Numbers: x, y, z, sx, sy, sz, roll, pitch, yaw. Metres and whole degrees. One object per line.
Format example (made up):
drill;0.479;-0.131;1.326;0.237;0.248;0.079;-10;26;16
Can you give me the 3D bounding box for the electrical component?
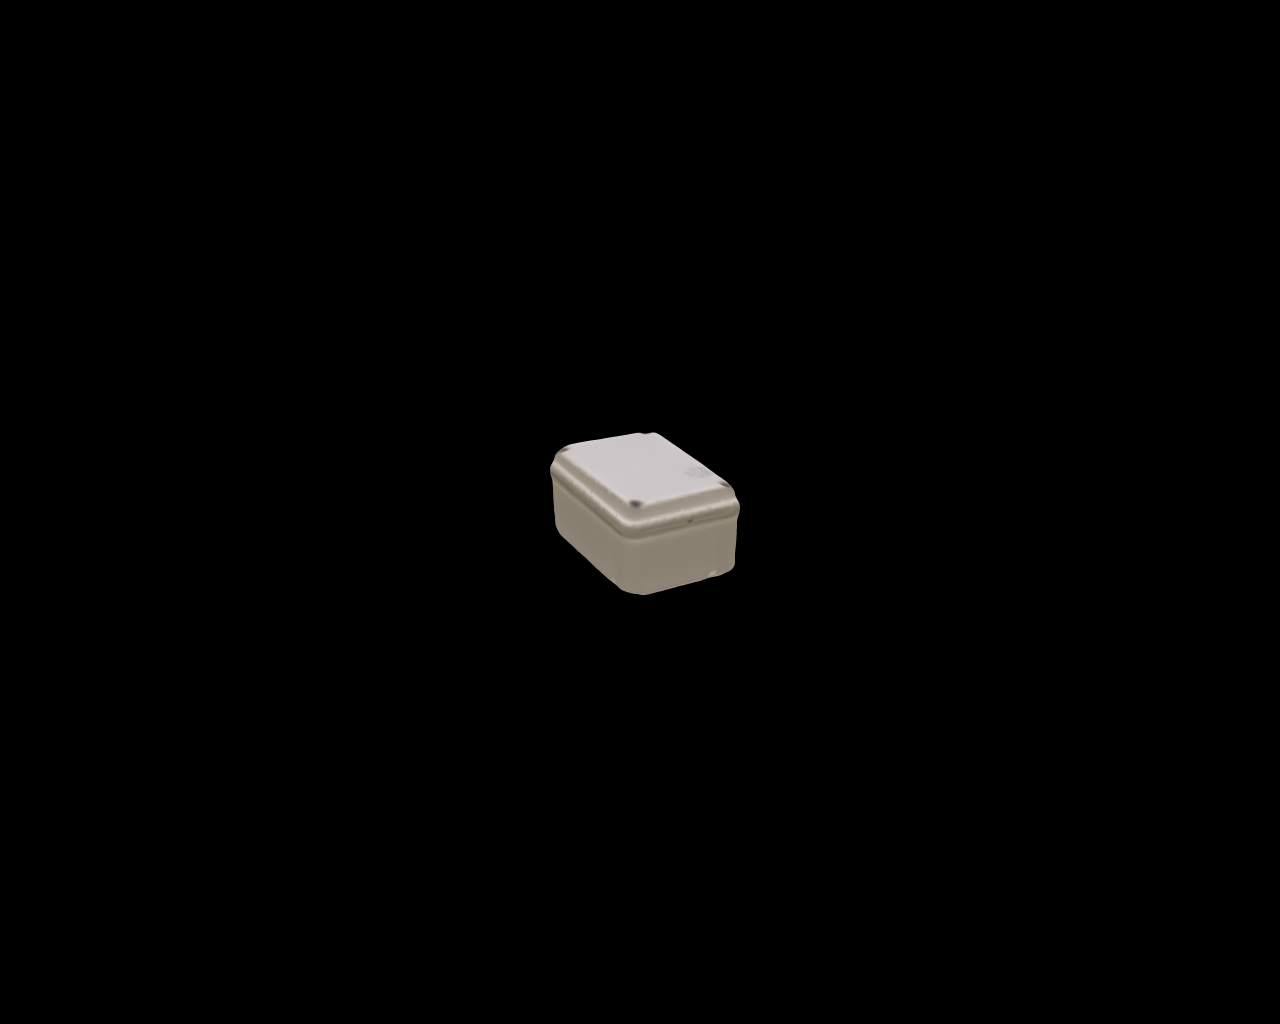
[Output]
electrical component;0.001;-0.003;0.650;0.078;0.057;0.113;-12;27;-25
